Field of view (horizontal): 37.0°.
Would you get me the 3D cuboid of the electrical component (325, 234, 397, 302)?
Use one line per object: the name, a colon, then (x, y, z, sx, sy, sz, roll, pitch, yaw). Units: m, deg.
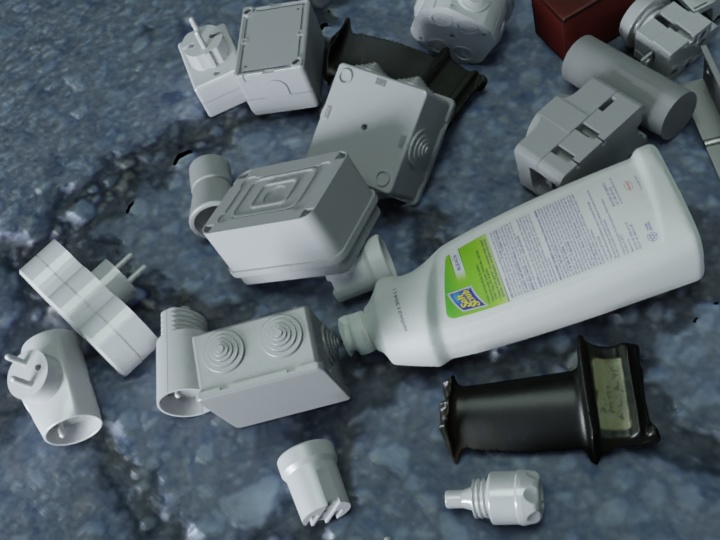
electrical component: (0.000, 0.000, 0.804, 0.046, 0.040, 0.040, -22, 54, 9)

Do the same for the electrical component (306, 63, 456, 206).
electrical component: (0.014, -0.108, 0.841, 0.100, 0.048, 0.099, 24, 97, 29)

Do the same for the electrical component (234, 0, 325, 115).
electrical component: (-0.067, -0.187, 0.931, 0.062, 0.061, 0.096, -6, 57, 13)

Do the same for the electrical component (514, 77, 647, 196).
electrical component: (0.163, -0.095, 0.809, 0.089, 0.050, 0.056, -42, 57, -11)

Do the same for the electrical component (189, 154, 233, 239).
electrical component: (-0.120, -0.063, 0.881, 0.044, 0.044, 0.065, -18, 50, 5)

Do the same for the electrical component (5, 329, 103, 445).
electrical component: (-0.232, 0.082, 0.792, 0.044, 0.079, 0.077, -32, 60, 12)

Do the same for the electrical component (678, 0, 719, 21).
electrical component: (0.275, -0.271, 0.881, 0.079, 0.063, 0.121, -27, 54, -1)

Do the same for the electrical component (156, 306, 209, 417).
electrical component: (-0.130, 0.063, 0.800, 0.043, 0.043, 0.081, -13, 55, 8)

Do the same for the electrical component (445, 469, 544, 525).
electrical component: (0.085, 0.145, 0.687, 0.061, 0.035, 0.035, -5, 57, 17)

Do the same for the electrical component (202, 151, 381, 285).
electrical component: (-0.050, -0.037, 0.806, 0.113, 0.057, 0.078, -7, 41, 37)

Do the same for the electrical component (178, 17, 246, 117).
electrical component: (-0.132, -0.188, 0.943, 0.047, 0.076, 0.065, -24, 54, 1)

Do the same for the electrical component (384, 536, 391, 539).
electrical component: (0.013, 0.204, 0.664, 0.077, 0.044, 0.079, -14, 55, 8)

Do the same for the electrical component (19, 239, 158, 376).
electrical component: (-0.201, 0.017, 0.846, 0.074, 0.052, 0.138, -45, 57, -14)

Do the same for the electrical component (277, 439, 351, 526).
electrical component: (-0.030, 0.143, 0.721, 0.040, 0.040, 0.046, -24, 60, 1)

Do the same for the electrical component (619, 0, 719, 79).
electrical component: (0.239, -0.186, 0.849, 0.066, 0.048, 0.055, -39, 63, -9)

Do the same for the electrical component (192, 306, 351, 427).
electrical component: (-0.061, 0.067, 0.744, 0.100, 0.099, 0.048, -15, 68, 7)

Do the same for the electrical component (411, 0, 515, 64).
electrical component: (0.084, -0.214, 0.893, 0.080, 0.080, 0.051, 11, 67, 23)
